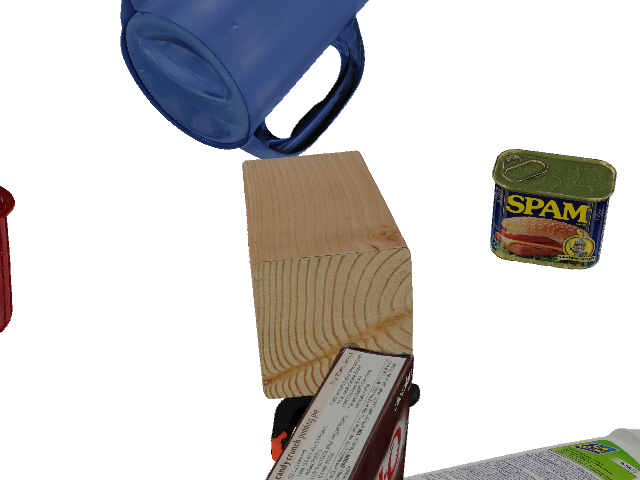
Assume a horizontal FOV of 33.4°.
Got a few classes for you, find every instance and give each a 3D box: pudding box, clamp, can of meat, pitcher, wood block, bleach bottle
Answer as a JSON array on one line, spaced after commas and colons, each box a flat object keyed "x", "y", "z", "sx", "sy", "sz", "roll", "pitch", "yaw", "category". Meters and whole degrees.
[{"x": 0.009, "y": 0.111, "z": 0.468, "sx": 0.039, "sy": 0.090, "sz": 0.113, "roll": 10, "pitch": 28, "yaw": 13, "category": "pudding box"}, {"x": 0.005, "y": 0.165, "z": 1.093, "sx": 0.171, "sy": 0.039, "sz": 0.120, "roll": -23, "pitch": 34, "yaw": -35, "category": "clamp"}, {"x": 0.199, "y": -0.025, "z": 0.928, "sx": 0.102, "sy": 0.084, "sz": 0.057, "roll": 9, "pitch": 41, "yaw": 14, "category": "can of meat"}, {"x": -0.032, "y": -0.190, "z": 0.882, "sx": 0.145, "sy": 0.242, "sz": 0.149, "roll": 24, "pitch": -31, "yaw": 31, "category": "pitcher"}, {"x": -0.001, "y": 0.013, "z": 0.706, "sx": 0.090, "sy": 0.090, "sz": 0.206, "roll": -5, "pitch": 21, "yaw": -5, "category": "wood block"}, {"x": 0.150, "y": 0.159, "z": 0.622, "sx": 0.250, "sy": 0.068, "sz": 0.103, "roll": -8, "pitch": 20, "yaw": -26, "category": "bleach bottle"}]

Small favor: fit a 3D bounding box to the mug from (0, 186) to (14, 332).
[{"x": -0.237, "y": 0.019, "z": 0.636, "sx": 0.093, "sy": 0.081, "sz": 0.117, "roll": 17, "pitch": 28, "yaw": 28, "category": "mug"}]
